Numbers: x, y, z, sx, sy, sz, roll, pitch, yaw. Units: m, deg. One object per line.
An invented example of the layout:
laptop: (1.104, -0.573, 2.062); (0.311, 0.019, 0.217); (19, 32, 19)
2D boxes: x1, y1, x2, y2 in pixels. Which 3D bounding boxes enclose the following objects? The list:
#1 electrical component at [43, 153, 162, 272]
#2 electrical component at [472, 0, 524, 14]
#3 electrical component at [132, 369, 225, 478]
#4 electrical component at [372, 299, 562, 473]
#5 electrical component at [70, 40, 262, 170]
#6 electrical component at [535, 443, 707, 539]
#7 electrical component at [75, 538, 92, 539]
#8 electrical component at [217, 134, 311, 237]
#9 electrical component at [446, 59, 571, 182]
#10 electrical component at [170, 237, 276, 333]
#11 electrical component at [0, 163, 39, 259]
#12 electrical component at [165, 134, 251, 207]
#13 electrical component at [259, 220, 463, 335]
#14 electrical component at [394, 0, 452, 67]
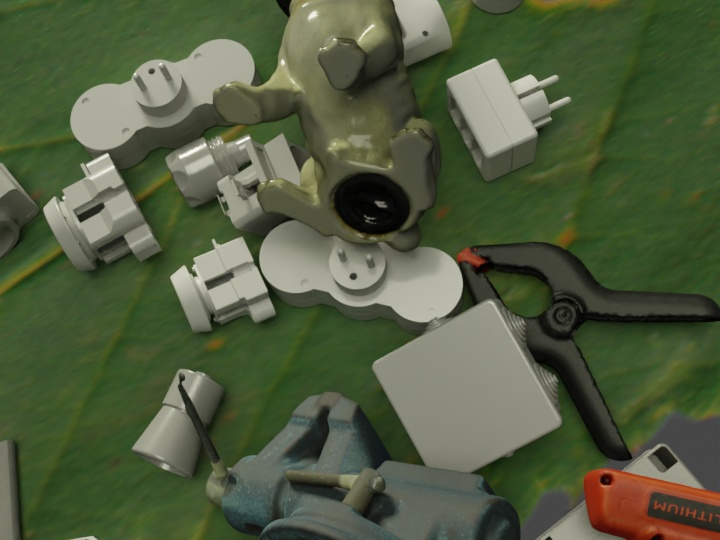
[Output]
electrical component: (-0.183, -0.035, 0.752); (0.057, 0.058, 0.078); (-29, 73, -7)
electrical component: (0.101, -0.221, 0.778); (0.044, 0.065, 0.044); (-2, 72, 5)
electrical component: (-0.117, 0.099, 0.712); (0.044, 0.044, 0.065); (20, 71, 11)
electrical component: (0.070, 0.074, 0.678); (0.100, 0.048, 0.099); (-30, 86, 13)
electrical component: (-0.141, -0.125, 0.767); (0.138, 0.073, 0.052); (-22, 72, -1)
electrical component: (0.175, 0.180, 0.649); (0.109, 0.056, 0.108); (-37, 73, -6)
electrical component: (-0.133, 0.202, 0.638); (0.063, 0.121, 0.078); (-7, 72, 2)
electrical component: (-0.060, -0.056, 0.741); (0.064, 0.081, 0.042); (-29, 70, 20)
electrical component: (0.109, -0.112, 0.752); (0.077, 0.047, 0.065); (-24, 72, -2)
electrical component: (-0.096, 0.013, 0.735); (0.055, 0.048, 0.066); (-23, 72, -10)
electrical component: (-0.282, -0.035, 0.765); (0.089, 0.050, 0.055); (-40, 73, -7)
electrical component: (-0.103, -0.075, 0.764); (0.062, 0.043, 0.043); (-27, 72, -4)
electrical component: (0.000, 0.000, 0.714); (0.138, 0.073, 0.052); (13, 74, 9)
electrical component: (0.016, -0.182, 0.785); (0.077, 0.043, 0.079); (-24, 71, -2)
